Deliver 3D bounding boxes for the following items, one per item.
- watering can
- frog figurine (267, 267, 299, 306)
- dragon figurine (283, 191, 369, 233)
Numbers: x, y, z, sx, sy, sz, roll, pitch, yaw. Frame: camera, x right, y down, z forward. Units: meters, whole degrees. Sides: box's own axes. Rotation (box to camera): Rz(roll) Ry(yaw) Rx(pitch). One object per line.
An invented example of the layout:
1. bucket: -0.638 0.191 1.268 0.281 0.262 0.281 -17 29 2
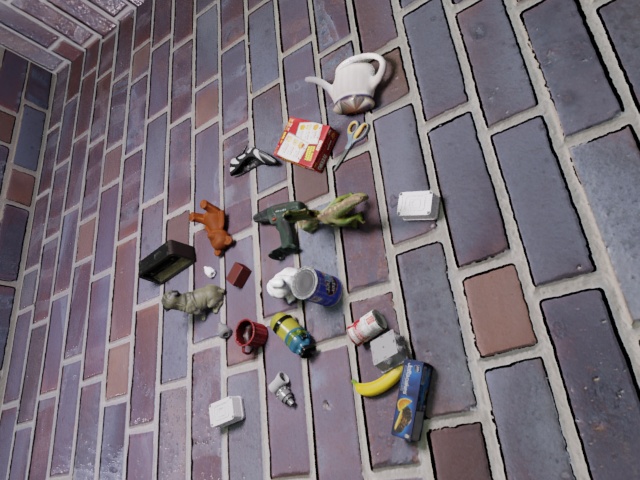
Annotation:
1. watering can: 0.086 -0.548 1.852 0.346 0.103 0.228 -9 68 34
2. frog figurine: -0.123 0.142 1.701 0.136 0.158 0.125 -23 60 29
3. dragon figurine: 0.005 -0.081 1.611 0.243 0.406 0.123 -10 81 -7
